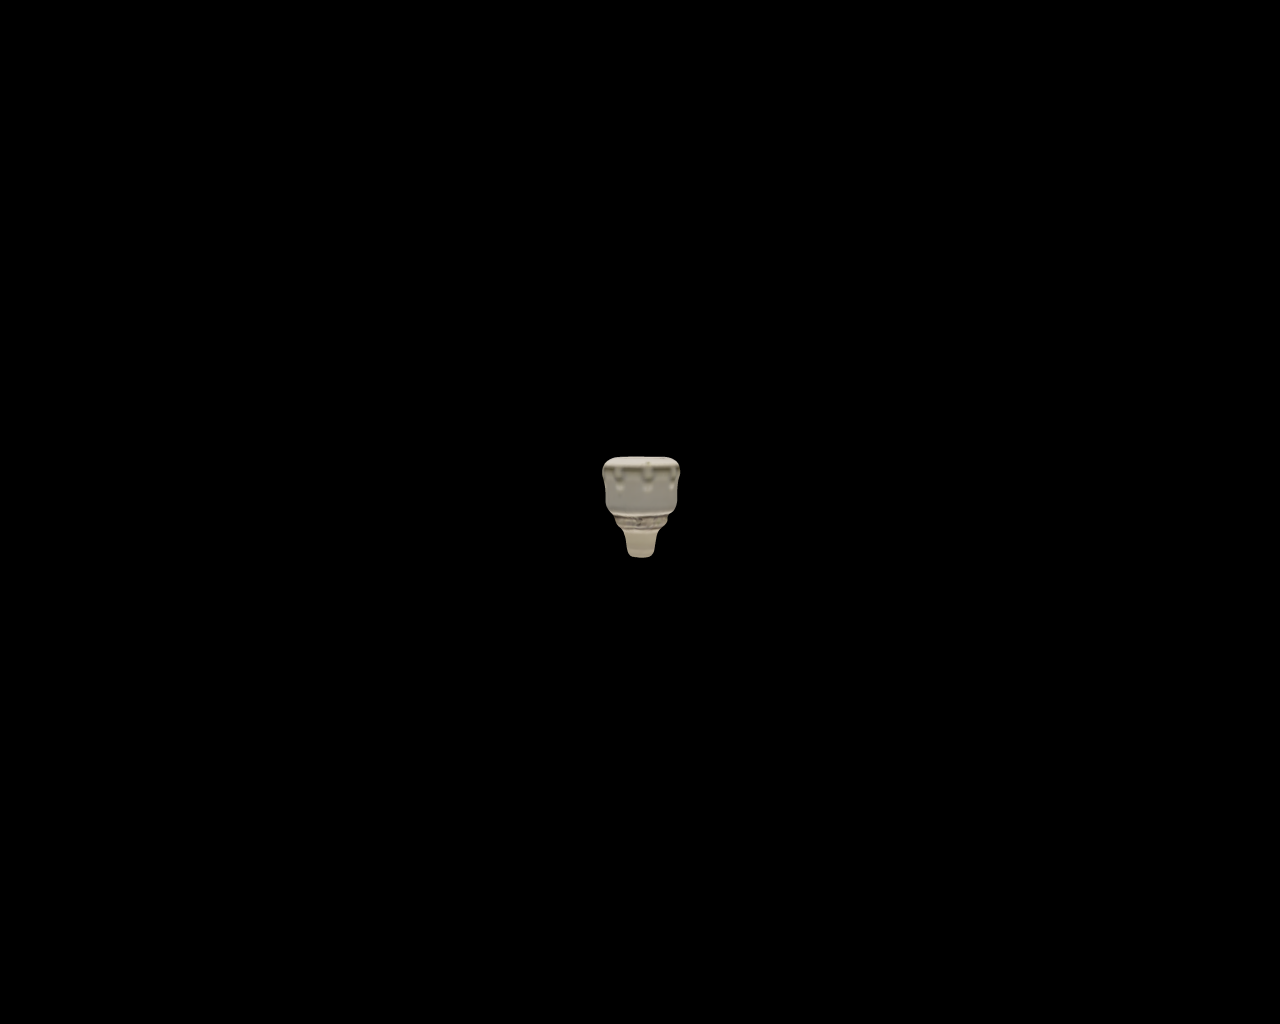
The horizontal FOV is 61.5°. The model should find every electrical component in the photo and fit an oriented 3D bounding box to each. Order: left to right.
[{"bbox_3d":[0.001,-0.003,0.650,0.048,0.062,0.048,0,4,0],"label":"electrical component"}]
